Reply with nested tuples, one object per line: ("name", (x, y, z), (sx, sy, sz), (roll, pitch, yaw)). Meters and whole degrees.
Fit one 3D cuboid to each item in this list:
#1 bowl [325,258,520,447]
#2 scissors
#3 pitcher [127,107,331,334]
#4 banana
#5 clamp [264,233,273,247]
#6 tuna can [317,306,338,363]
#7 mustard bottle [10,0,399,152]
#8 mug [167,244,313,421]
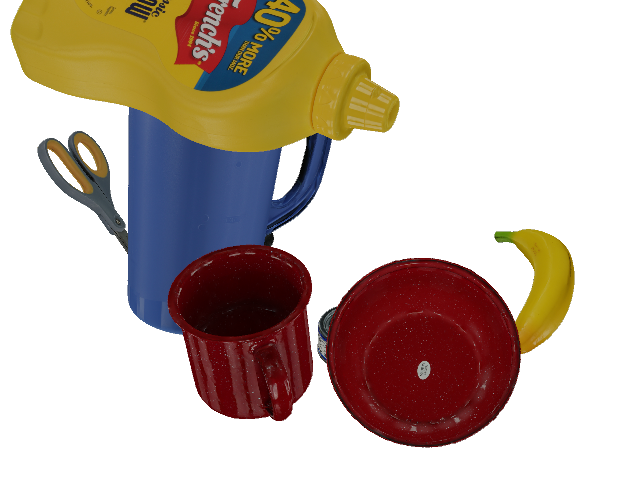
("bowl", (0.082, 0.097, 0.862), (0.162, 0.162, 0.055), (0, 7, 7))
("scissors", (-0.210, -0.033, 1.092), (0.016, 0.201, 0.096), (-28, 26, 26))
("pitcher", (-0.087, -0.049, 0.876), (0.149, 0.243, 0.144), (18, 26, 21))
("banana", (0.207, 0.040, 1.008), (0.070, 0.037, 0.197), (-25, 25, 18))
("clamp", (-0.123, 0.031, 1.240), (0.120, 0.039, 0.171), (-2, 40, 11))
("tuna can", (0.039, 0.103, 1.151), (0.086, 0.034, 0.086), (0, 29, 0))
("mustard bottle", (-0.051, -0.093, 0.531), (0.192, 0.096, 0.058), (22, -33, 17))
("mug", (-0.043, 0.069, 0.695), (0.093, 0.081, 0.117), (-20, 40, -16))
